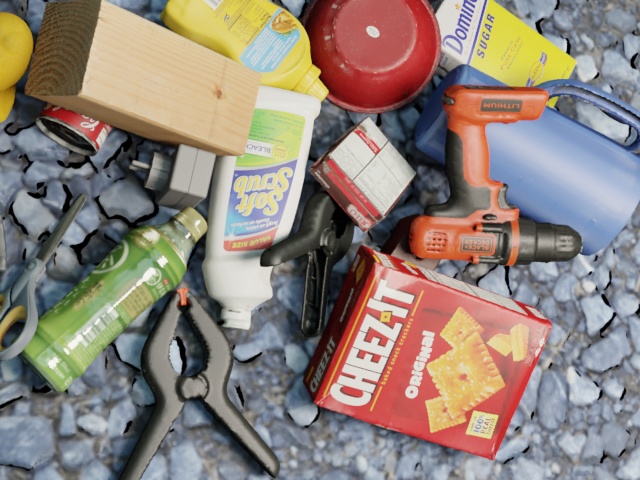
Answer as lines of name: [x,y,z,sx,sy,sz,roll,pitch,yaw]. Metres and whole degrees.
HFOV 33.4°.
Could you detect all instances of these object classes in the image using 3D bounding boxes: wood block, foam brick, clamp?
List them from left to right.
wood block: [-0.164,-0.151,1.024,0.205,0.090,0.091,18,82,-48]
clamp: [-0.120,0.154,1.076,0.164,0.036,0.210,3,80,-19]
clamp: [-0.007,0.001,1.110,0.120,0.039,0.171,58,42,-47]
foam brick: [0.097,0.018,1.164,0.053,0.051,0.078,37,71,-11]

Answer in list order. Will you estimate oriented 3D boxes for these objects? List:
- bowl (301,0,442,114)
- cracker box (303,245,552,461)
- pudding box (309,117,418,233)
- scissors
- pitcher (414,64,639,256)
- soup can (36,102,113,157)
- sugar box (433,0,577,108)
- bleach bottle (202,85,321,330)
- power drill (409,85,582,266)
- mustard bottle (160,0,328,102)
bowl: [0.057,-0.222,1.167,0.162,0.055,0.162,0,87,-3]
cracker box: [0.113,0.120,1.113,0.213,0.072,0.164,20,100,-16]
pudding box: [0.048,-0.072,1.143,0.090,0.039,0.113,49,39,-6]
scissors: [-0.270,0.040,1.025,0.201,0.096,0.016,-50,135,-17]
pitcher: [0.237,-0.102,1.188,0.242,0.145,0.149,29,74,-9]
soup can: [-0.230,-0.144,1.072,0.068,0.069,0.102,30,72,-12]
sugar box: [0.204,-0.218,1.243,0.176,0.048,0.093,33,73,-12]
bleach bottle: [-0.065,-0.031,1.113,0.102,0.068,0.251,9,80,-16]
power drill: [0.190,-0.064,1.107,0.184,0.057,0.188,2,103,-6]
mustard bottle: [-0.069,-0.213,1.142,0.191,0.058,0.096,39,66,-9]
